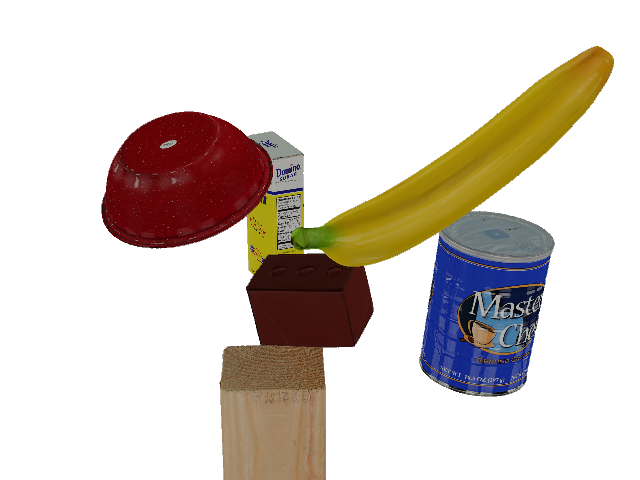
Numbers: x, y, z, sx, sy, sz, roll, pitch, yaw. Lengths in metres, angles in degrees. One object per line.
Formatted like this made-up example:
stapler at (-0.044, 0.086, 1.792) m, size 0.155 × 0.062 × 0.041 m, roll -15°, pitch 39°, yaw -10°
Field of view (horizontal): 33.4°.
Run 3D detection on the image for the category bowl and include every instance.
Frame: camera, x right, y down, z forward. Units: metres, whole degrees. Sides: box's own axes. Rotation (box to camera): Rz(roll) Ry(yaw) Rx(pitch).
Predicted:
bowl at (-0.126, -0.066, 0.946) m, size 0.162 × 0.055 × 0.162 m, roll -10°, pitch 40°, yaw 8°

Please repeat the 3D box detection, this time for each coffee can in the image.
coffee can at (0.150, 0.056, 0.978) m, size 0.103 × 0.140 × 0.103 m, roll 5°, pitch 23°, yaw -2°

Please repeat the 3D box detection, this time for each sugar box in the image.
sugar box at (-0.055, -0.030, 1.253) m, size 0.048 × 0.176 × 0.093 m, roll -13°, pitch 26°, yaw -21°

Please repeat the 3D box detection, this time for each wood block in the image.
wood block at (-0.040, 0.204, 0.948) m, size 0.090 × 0.206 × 0.091 m, roll -1°, pitch 20°, yaw -2°

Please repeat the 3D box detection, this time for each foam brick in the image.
foam brick at (-0.007, 0.044, 0.794) m, size 0.078 × 0.051 × 0.053 m, roll -1°, pitch 28°, yaw 20°

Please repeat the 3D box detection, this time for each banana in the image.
banana at (0.077, -0.037, 0.592) m, size 0.198 × 0.037 × 0.069 m, roll -33°, pitch -12°, yaw 0°
